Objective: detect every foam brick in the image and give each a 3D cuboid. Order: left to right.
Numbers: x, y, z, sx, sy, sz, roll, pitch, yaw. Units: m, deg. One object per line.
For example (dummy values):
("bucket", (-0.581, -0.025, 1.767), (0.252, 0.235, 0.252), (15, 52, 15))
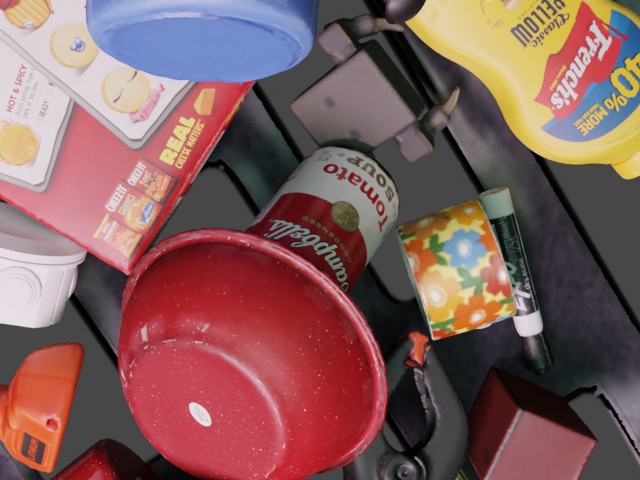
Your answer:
("foam brick", (0.124, 0.120, 0.648), (0.051, 0.078, 0.053), (23, 100, -7))

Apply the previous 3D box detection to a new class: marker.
("marker", (0.123, 0.027, 0.661), (0.020, 0.020, 0.121), (-17, 100, 0))

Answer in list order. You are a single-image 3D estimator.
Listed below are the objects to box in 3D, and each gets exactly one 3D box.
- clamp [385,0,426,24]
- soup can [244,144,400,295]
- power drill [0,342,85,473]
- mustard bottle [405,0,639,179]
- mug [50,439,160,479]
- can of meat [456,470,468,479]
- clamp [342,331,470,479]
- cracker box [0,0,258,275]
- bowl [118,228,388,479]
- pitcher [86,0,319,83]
("clamp", (0.061, -0.234, 0.591), (0.210, 0.036, 0.165), (-43, 71, -7))
("soup can", (-0.004, 0.001, 0.601), (0.069, 0.102, 0.068), (18, 135, 19))
("power drill", (-0.228, 0.069, 0.588), (0.187, 0.185, 0.057), (15, 62, -9))
("mustard bottle", (0.142, -0.102, 0.620), (0.191, 0.058, 0.096), (44, 90, -9))
("mug", (-0.129, 0.182, 0.648), (0.081, 0.093, 0.117), (-40, 127, 0))
("can of meat", (0.070, 0.192, 0.668), (0.084, 0.057, 0.102), (-33, 99, 2))
("clamp", (0.054, 0.143, 0.620), (0.120, 0.039, 0.171), (19, 82, -12))
("cracker box", (-0.152, -0.107, 0.601), (0.213, 0.072, 0.164), (32, 95, -6))
("bowl", (-0.048, 0.076, 0.561), (0.162, 0.055, 0.162), (13, 123, 20))
("pitcher", (-0.041, -0.206, 0.520), (0.144, 0.149, 0.243), (11, 76, -43))
